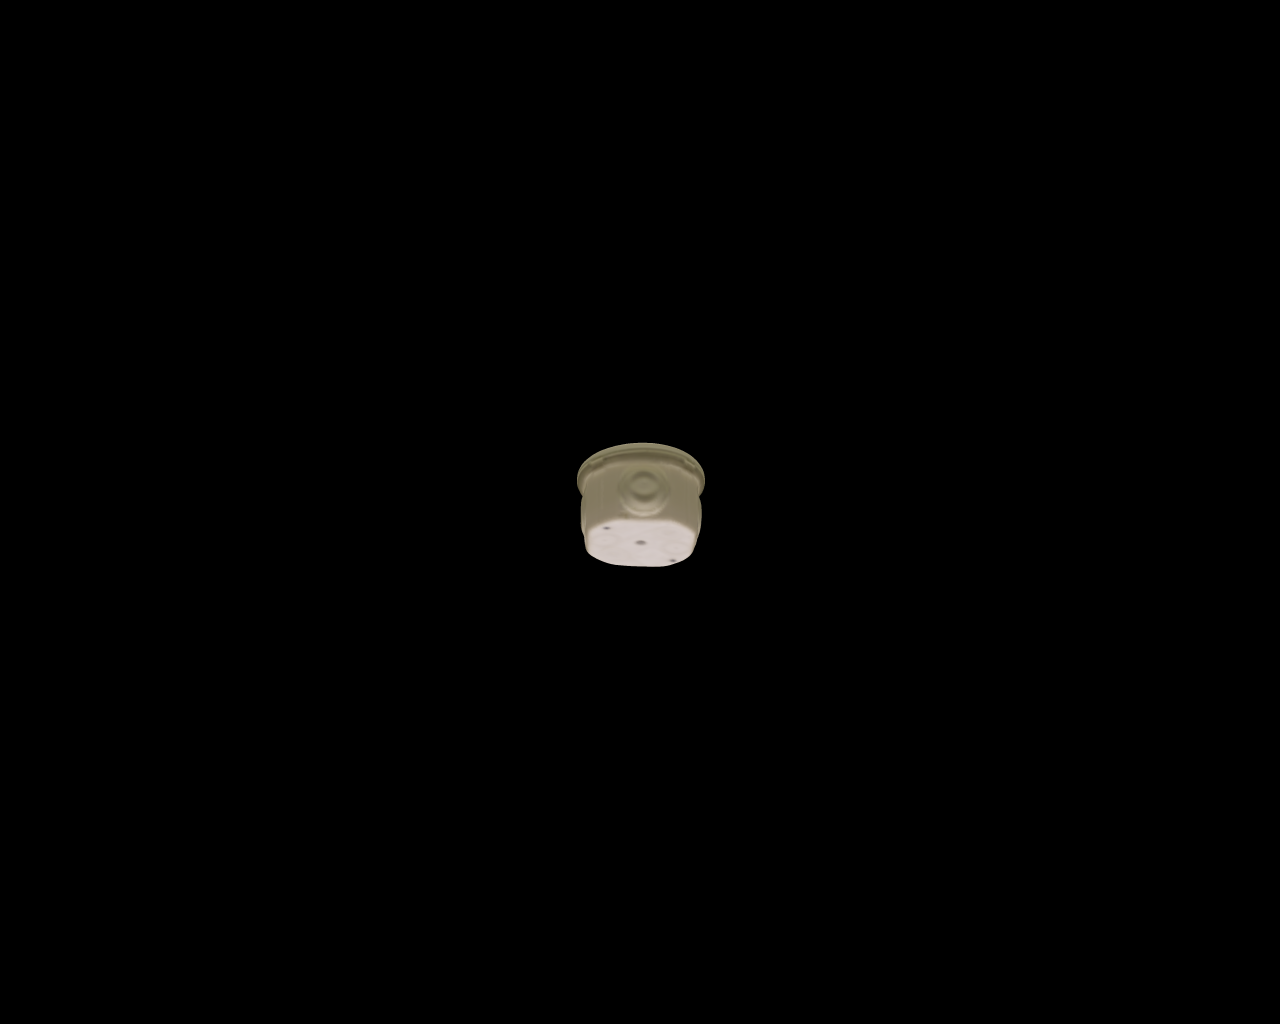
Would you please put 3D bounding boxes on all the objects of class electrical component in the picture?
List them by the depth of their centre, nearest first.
[{"bbox_3d":[0.001,-0.003,0.650,0.080,0.051,0.080,0,-28,0],"label":"electrical component"}]
